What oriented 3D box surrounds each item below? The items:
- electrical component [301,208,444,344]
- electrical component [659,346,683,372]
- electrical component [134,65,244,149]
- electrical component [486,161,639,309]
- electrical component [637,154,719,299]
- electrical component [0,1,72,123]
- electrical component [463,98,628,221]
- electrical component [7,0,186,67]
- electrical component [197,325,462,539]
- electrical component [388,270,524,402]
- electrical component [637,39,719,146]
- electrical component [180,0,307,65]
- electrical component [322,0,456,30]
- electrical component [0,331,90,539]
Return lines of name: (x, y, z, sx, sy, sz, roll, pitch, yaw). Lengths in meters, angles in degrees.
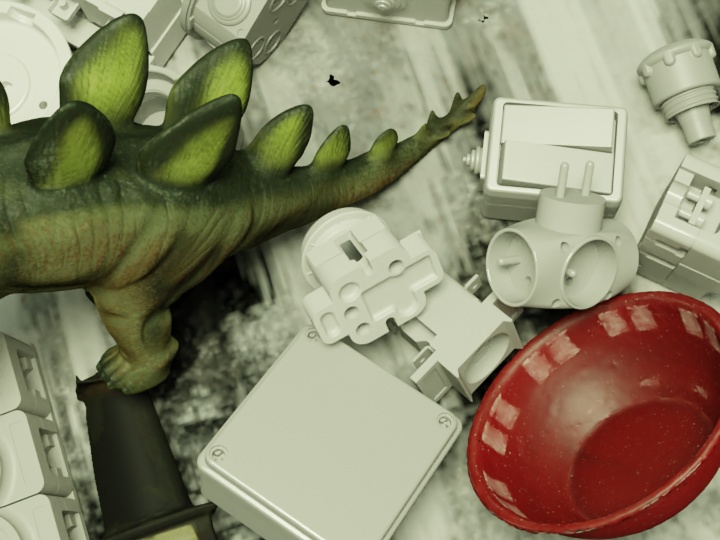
electrical component: (0.000, 0.000, 0.616, 0.078, 0.058, 0.057, -30, 41, -6)
electrical component: (0.202, 0.057, 0.624, 0.046, 0.040, 0.040, 37, 81, 18)
electrical component: (-0.127, -0.091, 0.678, 0.095, 0.059, 0.053, 15, 77, 8)
electrical component: (0.116, -0.022, 0.599, 0.077, 0.044, 0.079, -6, 111, -32)
electrical component: (0.196, -0.021, 0.618, 0.056, 0.089, 0.050, 26, 79, 11)
electrical component: (-0.227, -0.109, 0.690, 0.108, 0.060, 0.108, -1, 75, 4)
electrical component: (0.111, -0.066, 0.652, 0.096, 0.061, 0.061, 6, 76, 6)
electrical component: (-0.176, -0.188, 0.706, 0.121, 0.063, 0.078, 30, 79, 11)
electrical component: (-0.017, 0.105, 0.604, 0.109, 0.056, 0.108, 32, 60, 12)
electrical component: (0.055, 0.036, 0.633, 0.081, 0.042, 0.064, -45, 59, -8)
electrical component: (0.202, -0.108, 0.666, 0.048, 0.048, 0.062, -16, 81, 0)
electrical component: (-0.073, -0.173, 0.686, 0.051, 0.080, 0.080, 37, 81, 7)
electrical component: (0.023, -0.213, 0.706, 0.100, 0.048, 0.099, 9, 75, 6)
electrical component: (-0.223, 0.121, 0.626, 0.089, 0.061, 0.150, -21, 74, 0)
